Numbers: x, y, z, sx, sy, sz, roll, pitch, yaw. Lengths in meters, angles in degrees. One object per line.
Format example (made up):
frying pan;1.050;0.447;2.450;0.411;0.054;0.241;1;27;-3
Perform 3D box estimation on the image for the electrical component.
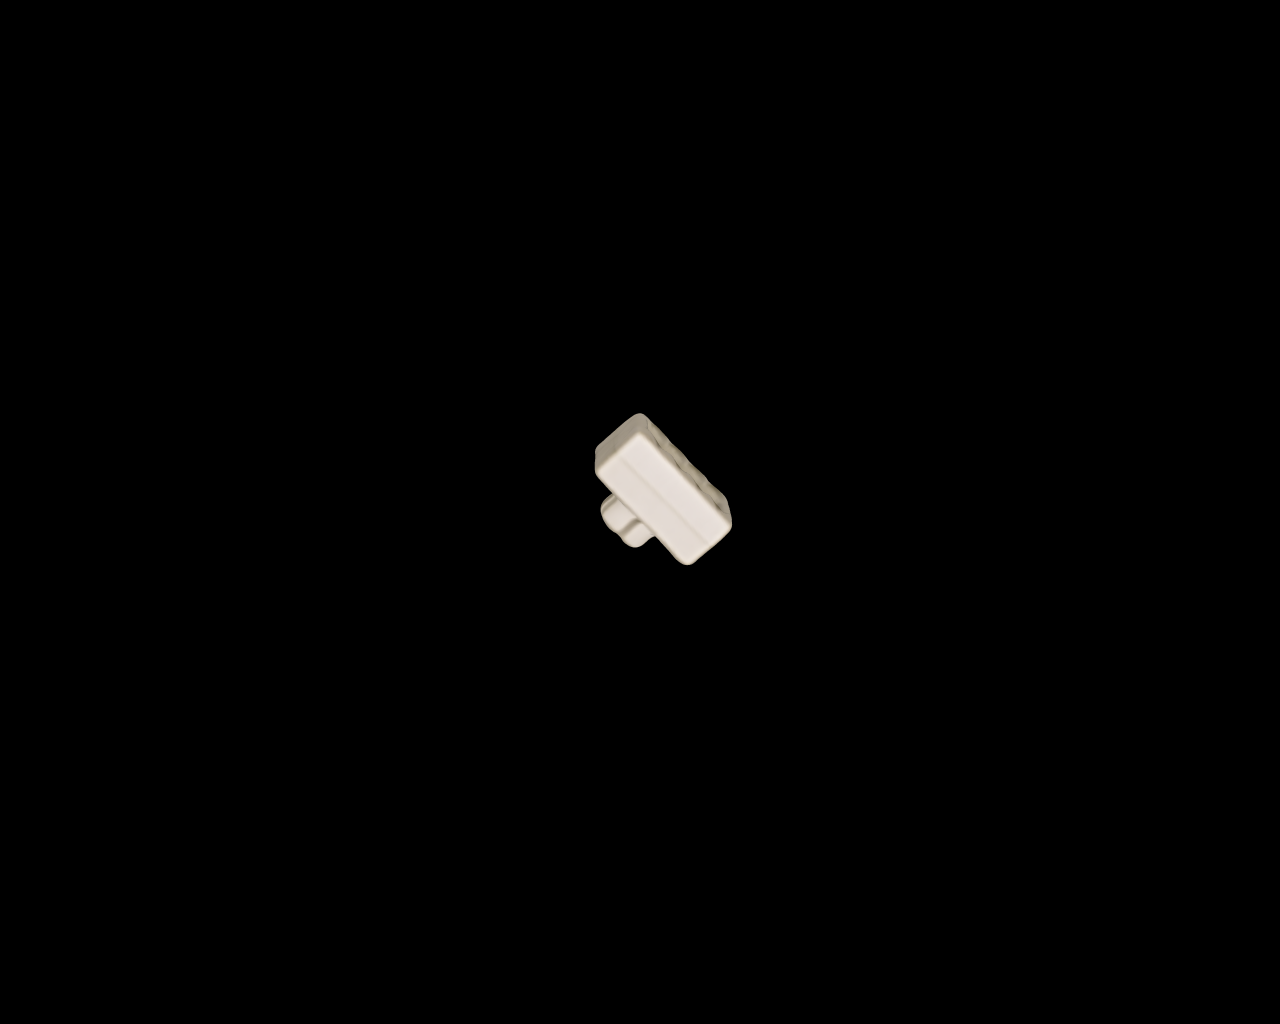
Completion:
electrical component;0.001;-0.003;0.650;0.075;0.083;0.047;-41;15;14
